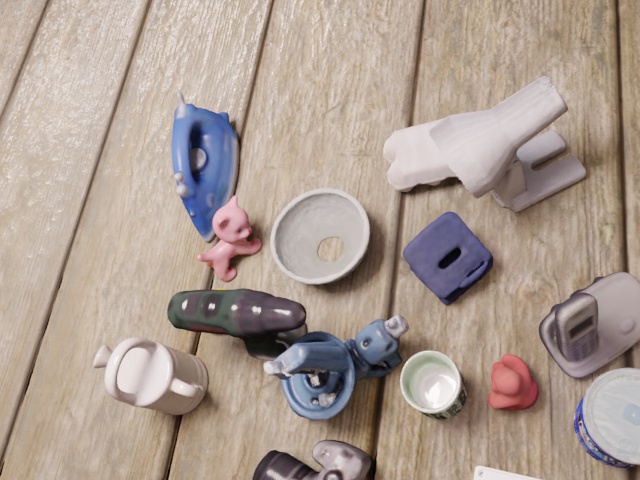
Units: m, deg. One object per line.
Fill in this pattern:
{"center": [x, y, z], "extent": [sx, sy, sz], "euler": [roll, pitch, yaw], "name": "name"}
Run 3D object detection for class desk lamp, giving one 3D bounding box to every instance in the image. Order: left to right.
{"center": [0.272, -0.131, 0.825], "extent": [0.203, 0.214, 0.117], "euler": [-28, 62, 6], "name": "desk lamp"}

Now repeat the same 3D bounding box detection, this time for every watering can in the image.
{"center": [-0.268, 0.207, 0.879], "extent": [0.172, 0.194, 0.101], "euler": [-9, 65, 16], "name": "watering can"}

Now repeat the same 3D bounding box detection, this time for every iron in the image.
{"center": [-0.228, -0.138, 1.042], "extent": [0.118, 0.142, 0.258], "euler": [-10, 65, 15], "name": "iron"}

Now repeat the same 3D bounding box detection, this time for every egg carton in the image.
{"center": [0.180, -0.139, 0.943], "extent": [0.150, 0.069, 0.107], "euler": [-13, 64, 13], "name": "egg carton"}

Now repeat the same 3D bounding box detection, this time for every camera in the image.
{"center": [-0.020, 0.335, 0.793], "extent": [0.136, 0.101, 0.143], "euler": [22, 77, 26], "name": "camera"}

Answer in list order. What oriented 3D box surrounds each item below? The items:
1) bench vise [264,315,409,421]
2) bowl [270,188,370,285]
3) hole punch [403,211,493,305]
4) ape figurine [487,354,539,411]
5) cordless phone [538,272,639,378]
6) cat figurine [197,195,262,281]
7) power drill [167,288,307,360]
{"center": [0.014, 0.155, 0.789], "extent": [0.121, 0.220, 0.207], "euler": [38, 84, 28], "name": "bench vise"}
{"center": [0.009, 0.003, 0.938], "extent": [0.167, 0.075, 0.167], "euler": [-7, 66, 16], "name": "bowl"}
{"center": [0.193, 0.027, 0.855], "extent": [0.108, 0.091, 0.101], "euler": [-41, 61, -1], "name": "hole punch"}
{"center": [0.253, 0.192, 0.764], "extent": [0.078, 0.092, 0.076], "euler": [-47, 61, -4], "name": "ape figurine"}
{"center": [0.351, 0.093, 0.719], "extent": [0.147, 0.185, 0.094], "euler": [-38, 61, 1], "name": "cordless phone"}
{"center": [-0.160, -0.006, 0.976], "extent": [0.067, 0.118, 0.128], "euler": [37, 83, 28], "name": "cat figurine"}
{"center": [-0.097, 0.123, 0.848], "extent": [0.229, 0.209, 0.075], "euler": [2, 69, 20], "name": "power drill"}
